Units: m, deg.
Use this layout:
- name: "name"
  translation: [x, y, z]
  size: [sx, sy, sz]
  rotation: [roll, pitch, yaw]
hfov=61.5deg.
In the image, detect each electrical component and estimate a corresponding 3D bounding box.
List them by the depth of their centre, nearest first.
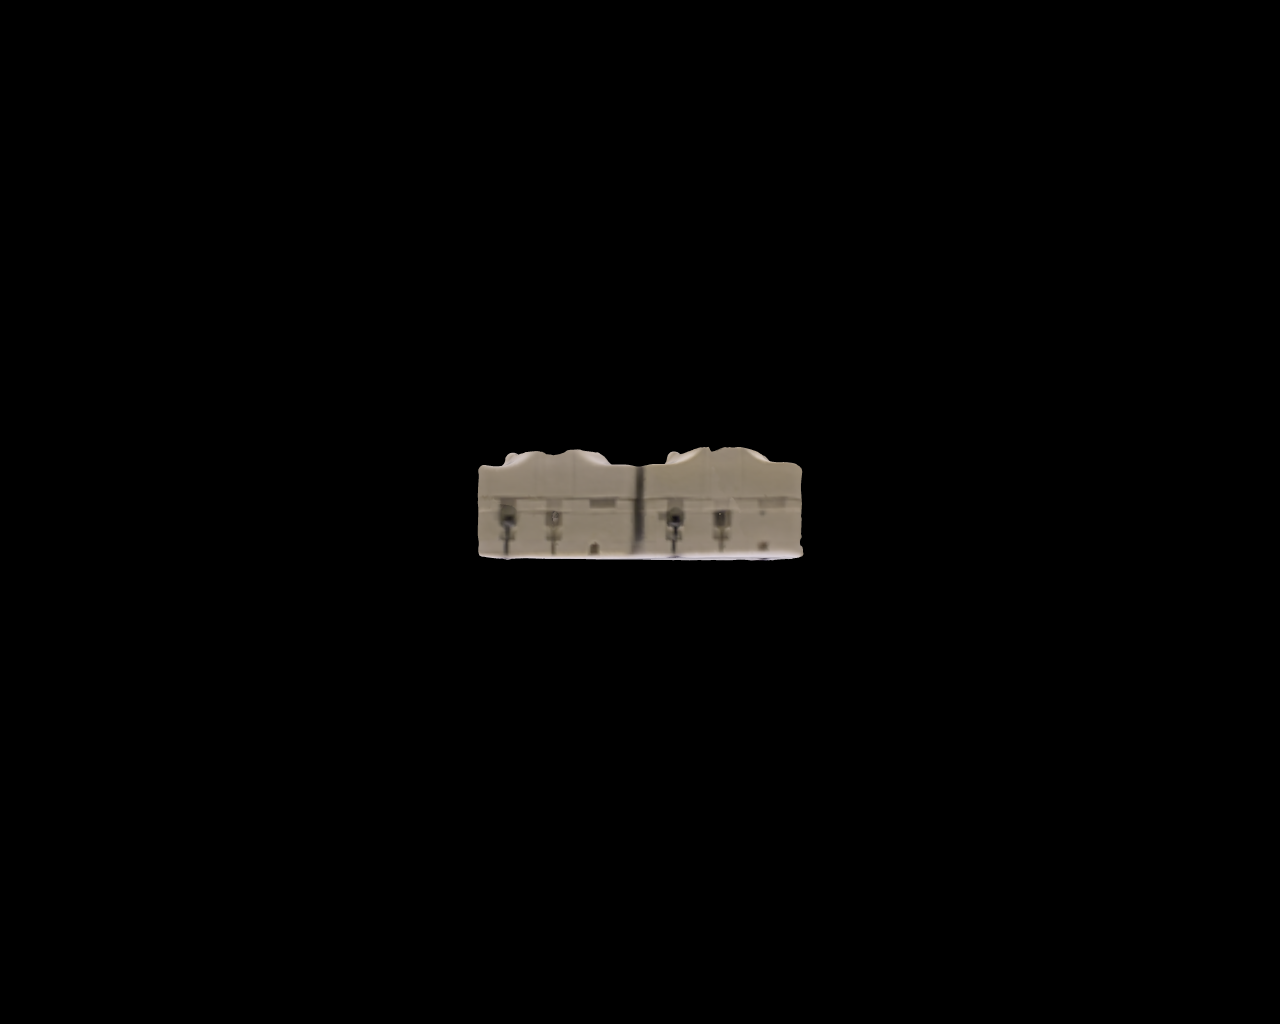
- name: "electrical component"
  translation: [0.001, -0.003, 0.650]
  size: [0.186, 0.060, 0.105]
  rotation: [0, -3, 2]
